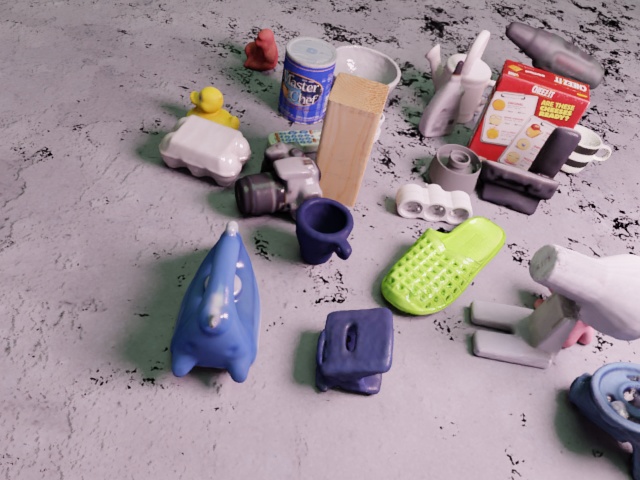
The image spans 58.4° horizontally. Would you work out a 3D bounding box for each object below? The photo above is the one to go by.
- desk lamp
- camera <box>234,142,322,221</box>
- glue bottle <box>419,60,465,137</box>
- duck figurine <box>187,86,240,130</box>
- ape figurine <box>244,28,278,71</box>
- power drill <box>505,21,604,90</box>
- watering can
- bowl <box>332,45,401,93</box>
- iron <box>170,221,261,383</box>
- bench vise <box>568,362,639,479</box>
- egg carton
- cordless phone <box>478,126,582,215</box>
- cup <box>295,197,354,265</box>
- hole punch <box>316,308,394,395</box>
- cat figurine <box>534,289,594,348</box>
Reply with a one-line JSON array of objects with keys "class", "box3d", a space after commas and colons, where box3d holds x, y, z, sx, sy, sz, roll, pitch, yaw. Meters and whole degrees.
[{"class": "desk lamp", "box3d": [0.351, 0.095, 0.825, 0.203, 0.213, 0.118, 10, 48, -5]}, {"class": "camera", "box3d": [-0.076, -0.101, 0.973, 0.137, 0.101, 0.143, -11, 52, -21]}, {"class": "glue bottle", "box3d": [0.260, -0.289, 1.170, 0.078, 0.173, 0.037, -10, 52, -20]}, {"class": "duck figurine", "box3d": [-0.201, -0.246, 1.081, 0.104, 0.086, 0.077, 21, 48, 5]}, {"class": "ape figurine", "box3d": [-0.122, -0.417, 1.247, 0.076, 0.092, 0.077, -22, 57, -28]}, {"class": "power drill", "box3d": [0.480, -0.350, 1.252, 0.229, 0.208, 0.075, 17, 48, 2]}, {"class": "watering can", "box3d": [0.306, -0.359, 1.228, 0.173, 0.194, 0.101, 13, 48, -1]}, {"class": "bowl", "box3d": [0.087, -0.349, 1.248, 0.167, 0.075, 0.167, 7, 48, -7]}, {"class": "iron", "box3d": [-0.134, 0.059, 0.791, 0.119, 0.141, 0.258, 7, 48, -7]}, {"class": "bench vise", "box3d": [0.455, 0.217, 0.738, 0.207, 0.220, 0.122, 33, 50, 16]}, {"class": "egg carton", "box3d": [-0.202, -0.160, 1.016, 0.150, 0.069, 0.107, 19, 48, 4]}, {"class": "cordless phone", "box3d": [0.387, -0.150, 1.068, 0.147, 0.185, 0.094, 15, 48, 0]}, {"class": "cup", "box3d": [0.008, 0.003, 0.905, 0.092, 0.095, 0.117, -21, 57, -28]}, {"class": "hole punch", "box3d": [0.047, 0.149, 0.789, 0.101, 0.091, 0.108, 11, 48, -4]}, {"class": "cat figurine", "box3d": [0.399, 0.089, 0.907, 0.067, 0.118, 0.127, -10, 52, -20]}]
